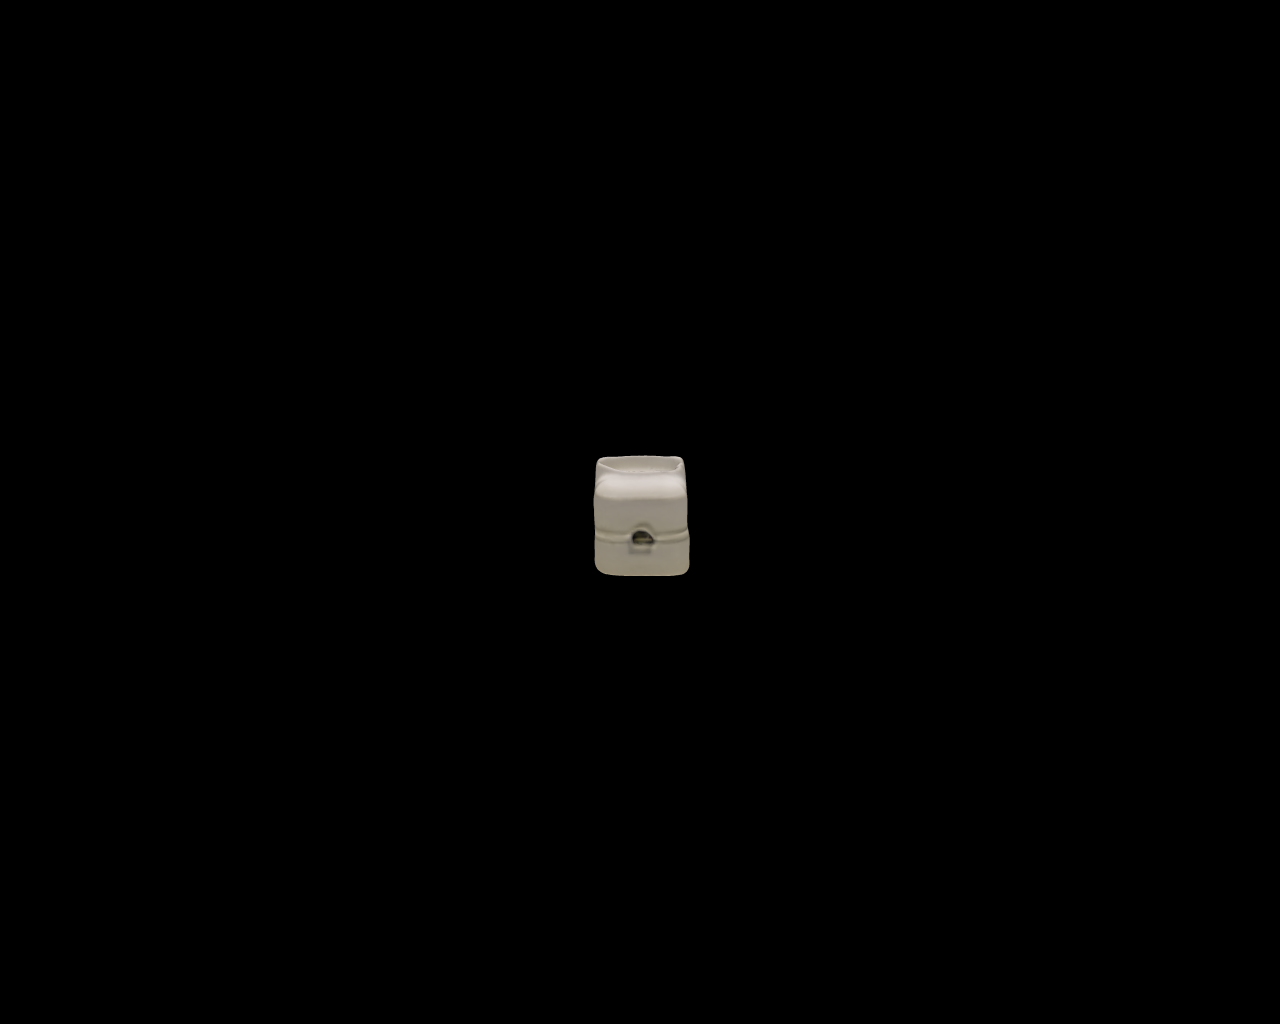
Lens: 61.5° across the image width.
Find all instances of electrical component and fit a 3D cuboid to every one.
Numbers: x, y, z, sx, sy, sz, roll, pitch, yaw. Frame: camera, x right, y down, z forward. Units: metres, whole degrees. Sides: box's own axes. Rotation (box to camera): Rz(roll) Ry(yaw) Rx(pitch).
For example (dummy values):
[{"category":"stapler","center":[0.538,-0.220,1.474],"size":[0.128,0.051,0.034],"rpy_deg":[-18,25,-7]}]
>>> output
[{"category":"electrical component","center":[0.001,-0.003,0.650],"size":[0.054,0.059,0.095],"rpy_deg":[0,13,0]}]
